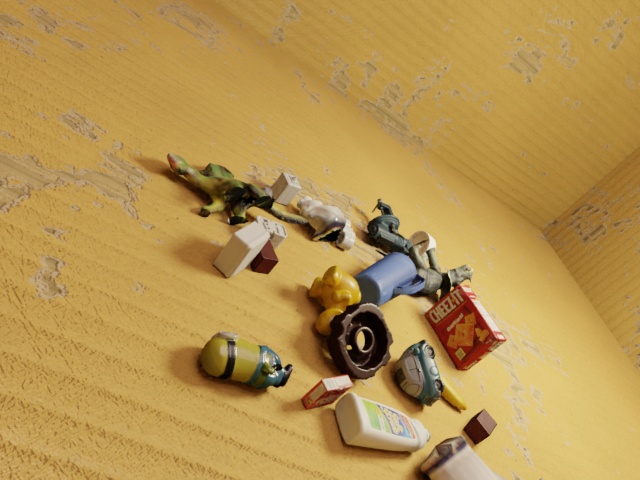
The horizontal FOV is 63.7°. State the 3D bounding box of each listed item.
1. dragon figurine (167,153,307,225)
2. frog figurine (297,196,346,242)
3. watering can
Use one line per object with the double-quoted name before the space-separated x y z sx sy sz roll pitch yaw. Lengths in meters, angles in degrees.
"dragon figurine" -0.237 -0.149 1.433 0.408 0.120 0.247 16 28 -41
"frog figurine" 0.005 -0.082 1.620 0.138 0.120 0.162 -10 66 -35
"watering can" 0.352 0.541 1.144 0.348 0.102 0.228 0 47 -52
